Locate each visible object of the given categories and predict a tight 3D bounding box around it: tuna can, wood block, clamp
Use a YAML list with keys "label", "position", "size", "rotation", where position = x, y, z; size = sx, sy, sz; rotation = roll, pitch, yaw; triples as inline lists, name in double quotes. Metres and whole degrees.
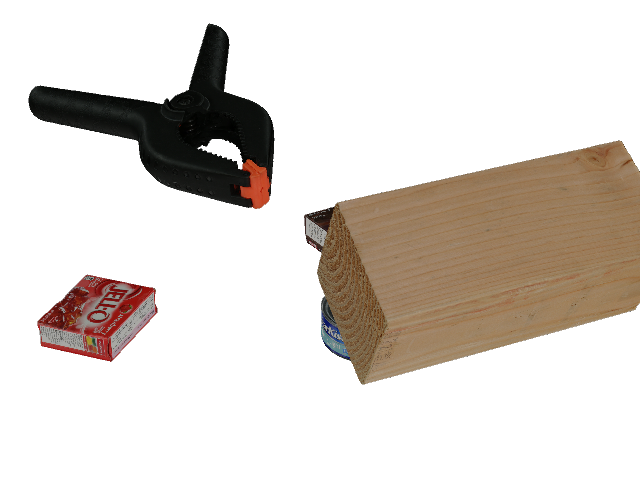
- label: "tuna can"
  position: [0.043, 0.072, 0.937]
  size: [0.086, 0.034, 0.086]
  rotation: [1, 28, -1]
- label: "wood block"
  position: [0.113, 0.013, 0.699]
  size: [0.205, 0.091, 0.090]
  rotation: [-13, -30, -17]
- label: "clamp"
  position: [-0.089, -0.091, 0.761]
  size: [0.164, 0.036, 0.210]
  rotation: [-32, 47, -27]

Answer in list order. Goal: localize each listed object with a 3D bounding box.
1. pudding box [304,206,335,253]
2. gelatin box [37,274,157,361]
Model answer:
- label: "pudding box"
  position: [0.052, -0.011, 1.171]
  size: [0.113, 0.039, 0.090]
  rotation: [-18, 30, -25]
- label: "gelatin box"
  position: [-0.200, 0.068, 0.965]
  size: [0.073, 0.030, 0.089]
  rotation: [10, 31, 18]
